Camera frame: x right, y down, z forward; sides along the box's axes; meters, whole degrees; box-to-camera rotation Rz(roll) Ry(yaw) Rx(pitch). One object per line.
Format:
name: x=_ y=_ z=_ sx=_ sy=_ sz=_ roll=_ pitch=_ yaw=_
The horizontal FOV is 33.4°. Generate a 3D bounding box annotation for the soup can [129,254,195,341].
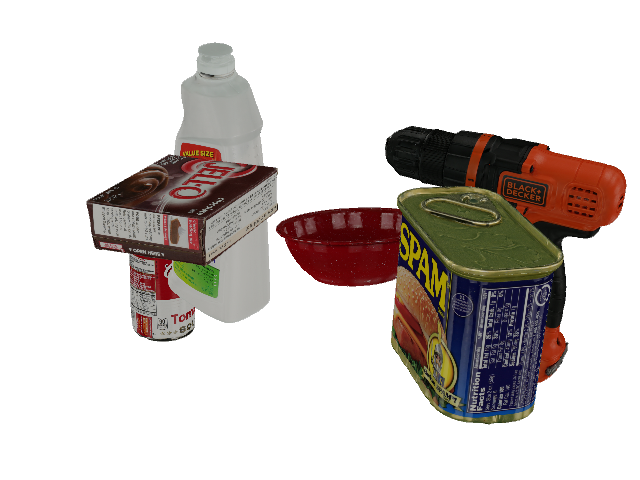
soup can: x=-0.165 y=0.046 z=1.117 sx=0.068 sy=0.102 sz=0.068 roll=2 pitch=25 yaw=-1

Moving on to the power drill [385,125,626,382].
power drill: x=0.132 y=0.008 z=0.829 sx=0.185 sy=0.188 sz=0.057 roll=16 pitch=32 yaw=24

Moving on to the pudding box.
pudding box: x=-0.092 y=-0.024 z=0.735 sx=0.090 sy=0.039 sz=0.113 roll=7 pitch=26 yaw=22

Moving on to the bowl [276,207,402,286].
bowl: x=0.037 y=0.008 z=1.085 sx=0.162 sy=0.055 sz=0.162 roll=-3 pitch=13 yaw=1

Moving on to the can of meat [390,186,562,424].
can of meat: x=0.072 y=0.030 z=0.528 sx=0.057 sy=0.084 sz=0.102 roll=-4 pitch=25 yaw=-14

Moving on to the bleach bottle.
bleach bottle: x=-0.092 y=-0.053 z=0.933 sx=0.067 sy=0.251 sz=0.103 roll=-29 pitch=44 yaw=-36
